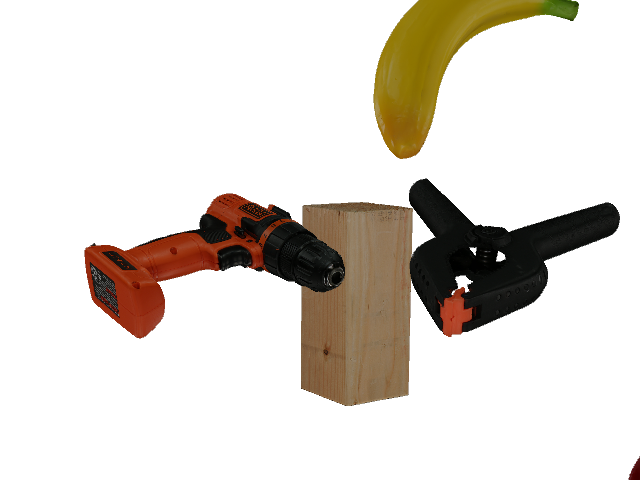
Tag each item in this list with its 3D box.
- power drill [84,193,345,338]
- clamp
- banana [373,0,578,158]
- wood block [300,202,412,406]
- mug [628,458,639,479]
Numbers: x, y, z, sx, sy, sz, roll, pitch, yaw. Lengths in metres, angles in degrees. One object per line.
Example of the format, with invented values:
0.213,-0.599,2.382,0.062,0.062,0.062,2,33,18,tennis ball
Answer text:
-0.095,0.023,0.932,0.187,0.057,0.185,-19,28,-32,power drill
0.112,0.006,0.771,0.165,0.036,0.209,11,28,25,clamp
0.078,-0.116,0.614,0.070,0.037,0.197,31,51,23,banana
0.038,0.065,1.167,0.090,0.206,0.091,-4,9,-36,wood block
0.153,0.121,0.349,0.117,0.081,0.093,5,38,8,mug
